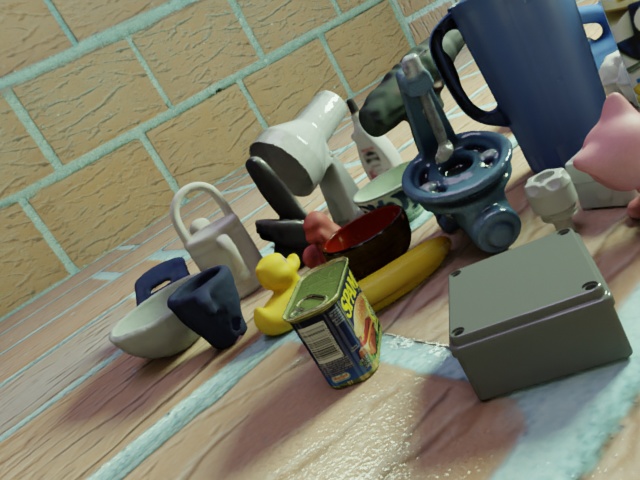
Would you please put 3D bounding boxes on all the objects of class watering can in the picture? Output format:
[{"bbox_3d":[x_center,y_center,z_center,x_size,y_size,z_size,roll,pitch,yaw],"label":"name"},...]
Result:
[{"bbox_3d":[-0.173,-0.001,0.929,0.172,0.194,0.101,-12,23,48],"label":"watering can"}]

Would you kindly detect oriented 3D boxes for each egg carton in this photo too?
[{"bbox_3d":[0.460,-0.241,0.772,0.150,0.069,0.107,-29,15,4],"label":"egg carton"}]

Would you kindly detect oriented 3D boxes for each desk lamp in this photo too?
[{"bbox_3d":[0.013,-0.124,0.943,0.204,0.214,0.117,-39,18,-30],"label":"desk lamp"}]

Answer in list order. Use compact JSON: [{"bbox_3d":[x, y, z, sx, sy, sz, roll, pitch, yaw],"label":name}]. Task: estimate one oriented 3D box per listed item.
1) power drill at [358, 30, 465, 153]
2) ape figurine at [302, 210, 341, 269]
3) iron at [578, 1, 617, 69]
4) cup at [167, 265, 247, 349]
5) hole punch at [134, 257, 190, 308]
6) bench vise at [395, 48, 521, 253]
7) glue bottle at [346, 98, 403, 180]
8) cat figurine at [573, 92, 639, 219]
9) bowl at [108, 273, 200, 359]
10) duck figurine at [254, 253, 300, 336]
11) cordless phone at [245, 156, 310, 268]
[{"bbox_3d":[0.178,-0.197,0.883,0.230,0.209,0.075,-35,16,-17],"label":"power drill"},{"bbox_3d":[0.007,0.003,0.780,0.076,0.092,0.077,-37,17,-25],"label":"ape figurine"},{"bbox_3d":[0.431,-0.322,0.946,0.258,0.141,0.119,-25,16,18],"label":"iron"},{"bbox_3d":[-0.134,0.095,0.738,0.092,0.095,0.117,-33,16,-11],"label":"cup"},{"bbox_3d":[-0.265,0.092,0.998,0.108,0.091,0.101,-30,15,-1],"label":"hole punch"},{"bbox_3d":[0.125,-0.098,0.642,0.121,0.220,0.207,-33,16,-12],"label":"bench vise"},{"bbox_3d":[0.093,-0.185,1.070,0.078,0.173,0.037,-13,23,47],"label":"glue bottle"},{"bbox_3d":[0.278,-0.073,0.474,0.127,0.118,0.067,-25,16,19],"label":"cat figurine"},{"bbox_3d":[-0.219,0.123,0.845,0.167,0.075,0.167,-28,15,9],"label":"bowl"},{"bbox_3d":[-0.051,0.060,0.714,0.077,0.086,0.105,-12,23,48],"label":"duck figurine"},{"bbox_3d":[-0.067,-0.053,0.919,0.094,0.185,0.147,-36,17,-21],"label":"cordless phone"}]
